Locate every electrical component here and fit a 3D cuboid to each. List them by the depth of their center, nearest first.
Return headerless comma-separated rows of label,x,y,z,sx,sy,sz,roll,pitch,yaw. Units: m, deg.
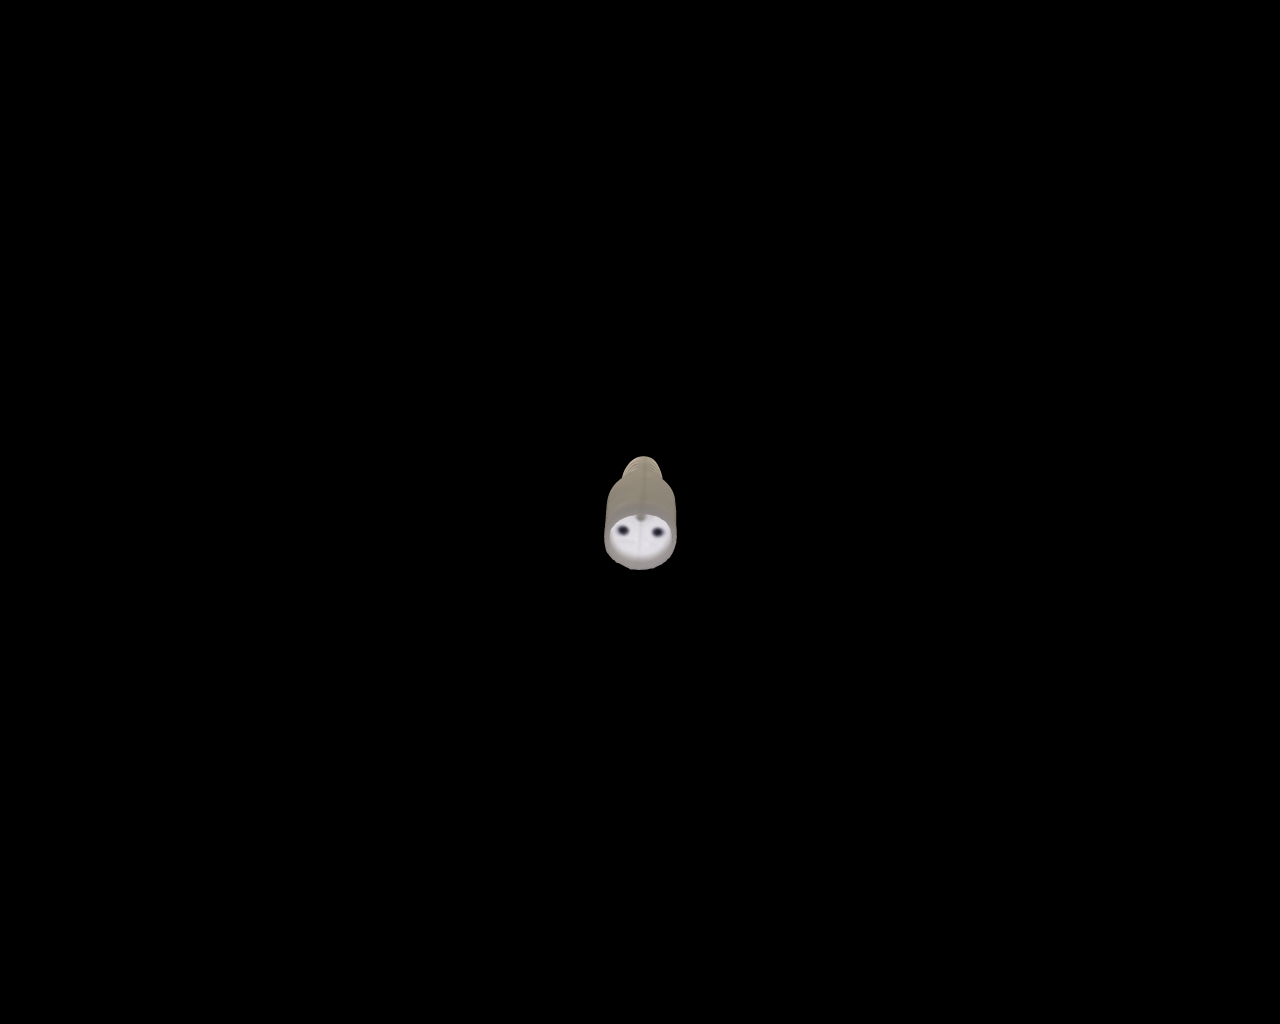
electrical component,0.001,-0.003,0.650,0.043,0.043,0.081,0,31,0
